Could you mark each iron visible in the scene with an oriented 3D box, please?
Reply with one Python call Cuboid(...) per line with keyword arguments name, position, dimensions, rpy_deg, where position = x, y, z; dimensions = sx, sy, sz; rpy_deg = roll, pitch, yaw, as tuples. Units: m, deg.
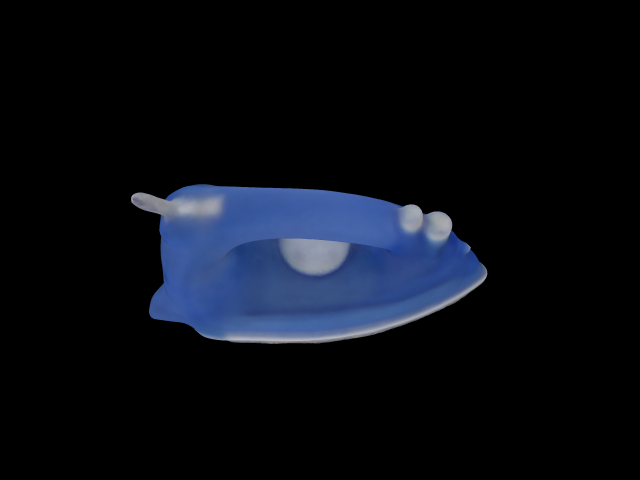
Cuboid(name="iron", position=(0.004, 0.001, 0.400), dimensions=(0.258, 0.141, 0.118), rpy_deg=(0, 69, 0))
